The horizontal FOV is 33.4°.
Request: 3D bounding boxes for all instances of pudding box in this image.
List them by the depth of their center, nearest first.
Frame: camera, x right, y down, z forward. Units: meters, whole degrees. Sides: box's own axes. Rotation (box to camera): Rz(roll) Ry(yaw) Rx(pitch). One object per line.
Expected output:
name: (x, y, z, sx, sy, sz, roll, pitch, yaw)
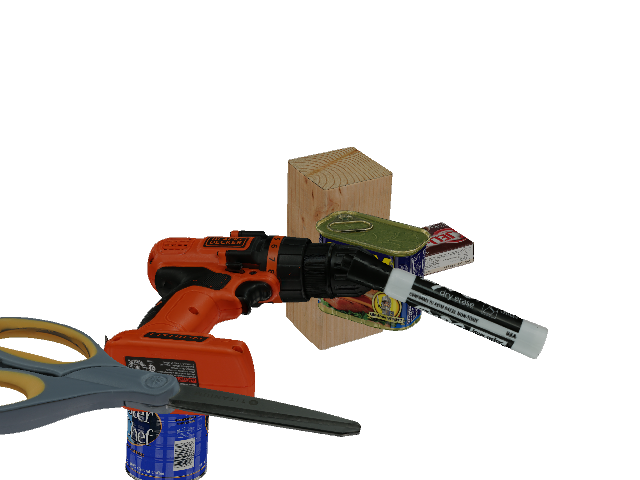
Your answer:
pudding box: (0.160, 0.015, 1.599, 0.113, 0.039, 0.090, -16, 26, -20)

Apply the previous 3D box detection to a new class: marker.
marker: (0.068, 0.035, 0.600, 0.121, 0.020, 0.020, 22, 2, 5)

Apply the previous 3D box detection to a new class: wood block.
wood block: (0.018, 0.009, 1.232, 0.090, 0.206, 0.090, -14, 31, -26)

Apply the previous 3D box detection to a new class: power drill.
power drill: (-0.059, 0.053, 0.769, 0.184, 0.057, 0.187, -1, 25, 15)

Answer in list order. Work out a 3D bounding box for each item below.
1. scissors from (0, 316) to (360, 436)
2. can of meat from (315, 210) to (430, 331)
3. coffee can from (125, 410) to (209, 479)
scissors: (-0.092, 0.076, 0.484, 0.202, 0.016, 0.096, 15, 28, 26)
can of meat: (0.045, 0.028, 0.969, 0.102, 0.084, 0.057, 15, 28, 28)
coffee can: (-0.187, 0.216, 1.314, 0.103, 0.140, 0.103, 4, 14, -1)
